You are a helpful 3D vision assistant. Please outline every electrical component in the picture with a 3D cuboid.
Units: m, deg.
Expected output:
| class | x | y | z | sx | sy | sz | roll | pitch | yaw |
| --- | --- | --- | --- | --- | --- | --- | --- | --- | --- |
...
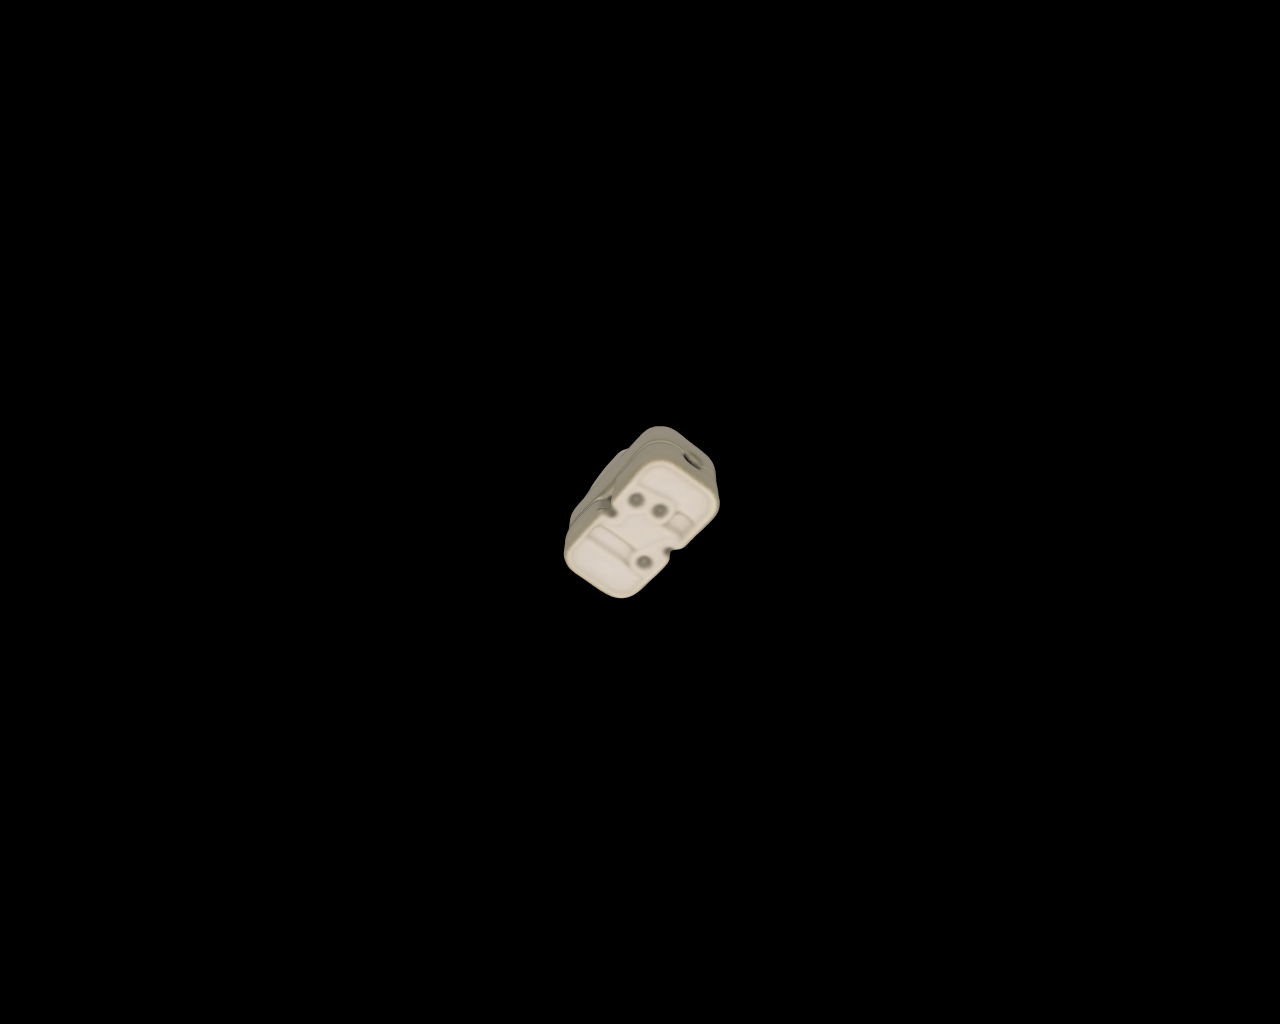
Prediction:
| class | x | y | z | sx | sy | sz | roll | pitch | yaw |
| --- | --- | --- | --- | --- | --- | --- | --- | --- | --- |
| electrical component | 0.001 | -0.003 | 0.650 | 0.053 | 0.095 | 0.059 | 36 | 24 | -18 |
